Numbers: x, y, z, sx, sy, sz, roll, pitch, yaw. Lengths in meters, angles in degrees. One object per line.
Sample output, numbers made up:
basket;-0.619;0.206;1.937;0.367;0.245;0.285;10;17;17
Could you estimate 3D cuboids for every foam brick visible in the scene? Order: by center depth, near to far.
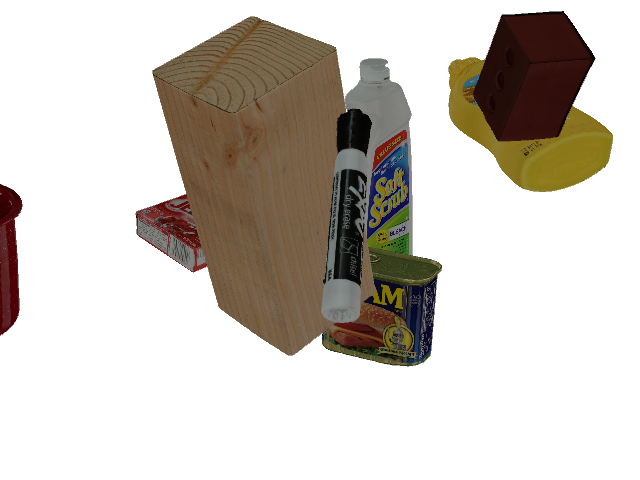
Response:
foam brick;0.149;-0.115;0.754;0.051;0.053;0.078;-8;-38;-18

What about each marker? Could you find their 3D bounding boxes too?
marker;0.014;-0.016;0.546;0.020;0.121;0.020;4;-29;2

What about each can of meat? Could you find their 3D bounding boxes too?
can of meat;0.050;0.057;0.930;0.102;0.084;0.057;12;21;25

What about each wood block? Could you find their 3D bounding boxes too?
wood block;-0.034;-0.035;0.740;0.090;0.206;0.090;-35;44;-27

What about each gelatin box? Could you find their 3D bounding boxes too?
gelatin box;-0.122;-0.011;1.025;0.089;0.030;0.073;31;38;34

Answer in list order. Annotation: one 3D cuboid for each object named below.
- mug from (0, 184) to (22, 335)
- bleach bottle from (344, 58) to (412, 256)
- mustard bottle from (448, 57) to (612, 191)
mug;-0.241;0.018;0.660;0.117;0.081;0.093;-17;32;-38
bleach bottle;0.052;-0.068;1.147;0.102;0.251;0.068;-20;30;-35
mustard bottle;0.173;-0.118;0.978;0.096;0.058;0.192;-18;41;-18
